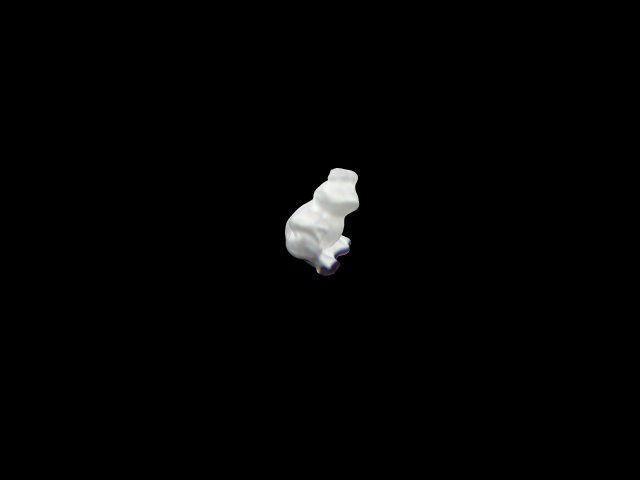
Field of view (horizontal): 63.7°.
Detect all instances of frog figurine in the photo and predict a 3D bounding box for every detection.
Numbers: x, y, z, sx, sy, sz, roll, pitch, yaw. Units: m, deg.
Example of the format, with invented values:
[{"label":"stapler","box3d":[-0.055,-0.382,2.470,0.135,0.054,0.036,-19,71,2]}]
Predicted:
[{"label":"frog figurine","box3d":[0.003,-0.043,0.850,0.123,0.156,0.139,21,33,36]}]
